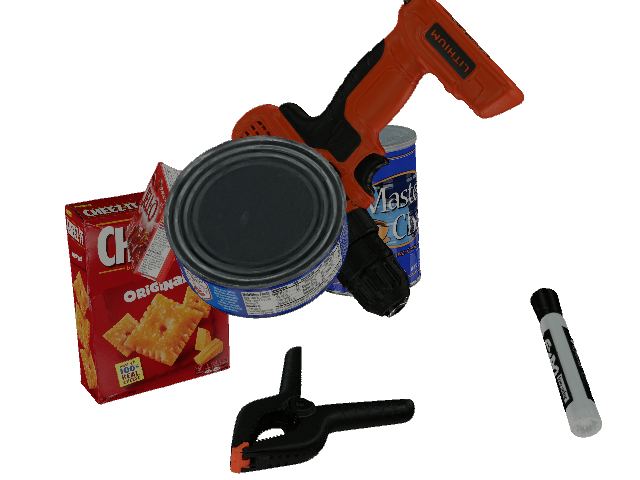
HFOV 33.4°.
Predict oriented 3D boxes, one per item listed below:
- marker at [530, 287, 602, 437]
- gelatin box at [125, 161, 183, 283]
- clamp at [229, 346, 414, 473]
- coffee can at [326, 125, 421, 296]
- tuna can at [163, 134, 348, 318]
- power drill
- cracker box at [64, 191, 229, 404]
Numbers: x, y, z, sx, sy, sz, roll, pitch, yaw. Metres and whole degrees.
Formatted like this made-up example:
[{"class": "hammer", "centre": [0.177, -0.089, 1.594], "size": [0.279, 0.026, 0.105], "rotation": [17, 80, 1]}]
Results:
[{"class": "marker", "centre": [0.155, 0.073, 0.681], "size": [0.020, 0.020, 0.121], "rotation": [0, 39, -4]}, {"class": "gelatin box", "centre": [-0.135, -0.017, 0.895], "size": [0.030, 0.073, 0.089], "rotation": [22, 17, -22]}, {"class": "clamp", "centre": [-0.011, 0.182, 1.089], "size": [0.165, 0.036, 0.209], "rotation": [18, 28, 25]}, {"class": "coffee can", "centre": [0.041, -0.030, 1.003], "size": [0.103, 0.140, 0.103], "rotation": [-4, 18, 1]}, {"class": "tuna can", "centre": [-0.029, -0.007, 0.509], "size": [0.086, 0.086, 0.034], "rotation": [0, -32, 6]}, {"class": "power drill", "centre": [0.049, -0.065, 0.752], "size": [0.188, 0.184, 0.057], "rotation": [-42, -13, 14]}, {"class": "cracker box", "centre": [-0.186, 0.057, 1.180], "size": [0.163, 0.214, 0.072], "rotation": [-12, 23, -29]}]
